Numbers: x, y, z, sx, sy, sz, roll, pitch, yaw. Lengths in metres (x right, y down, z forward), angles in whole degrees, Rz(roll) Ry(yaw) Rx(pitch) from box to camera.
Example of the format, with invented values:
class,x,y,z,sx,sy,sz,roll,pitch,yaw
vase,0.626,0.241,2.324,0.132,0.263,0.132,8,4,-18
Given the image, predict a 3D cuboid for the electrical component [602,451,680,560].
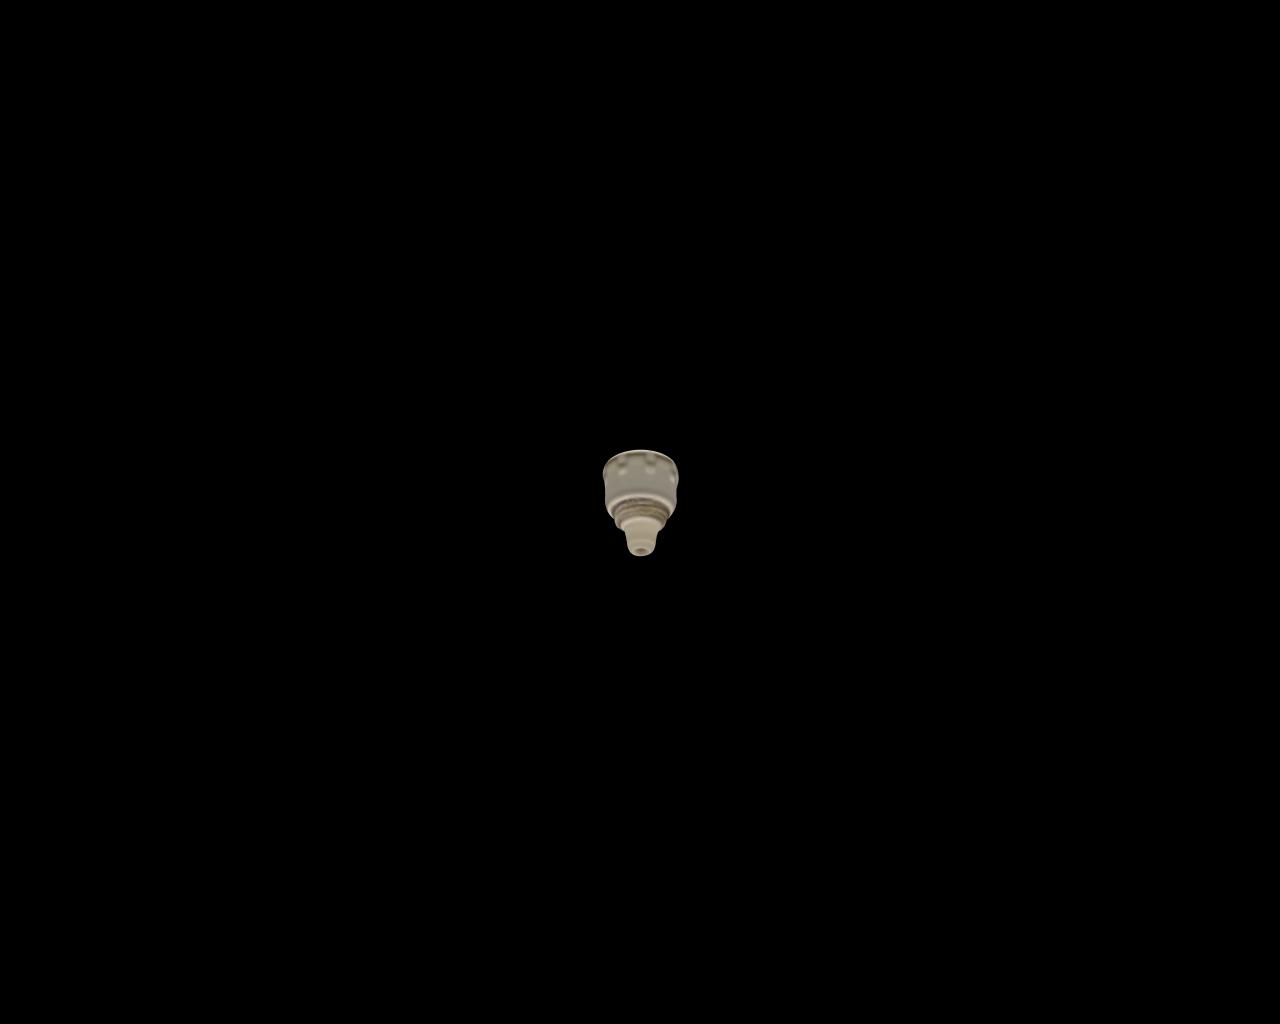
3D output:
class,x,y,z,sx,sy,sz,roll,pitch,yaw
electrical component,0.001,-0.003,0.650,0.048,0.062,0.048,0,-28,0
